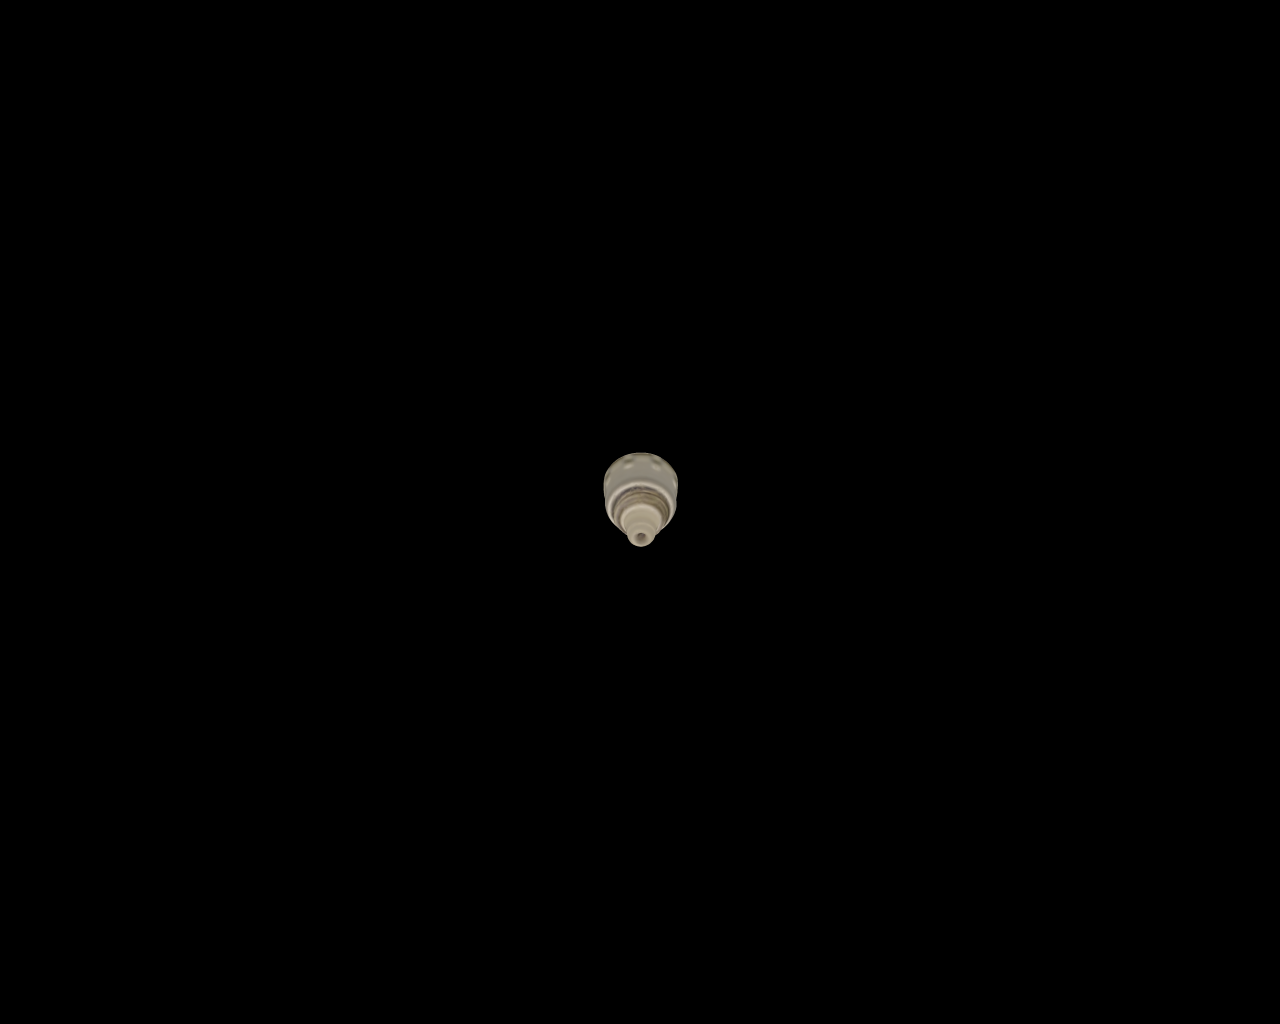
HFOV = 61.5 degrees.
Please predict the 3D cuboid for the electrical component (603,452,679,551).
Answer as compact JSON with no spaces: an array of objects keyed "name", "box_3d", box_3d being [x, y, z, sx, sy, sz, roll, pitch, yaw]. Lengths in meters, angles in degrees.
[{"name":"electrical component","box_3d":[0.001,-0.003,0.650,0.048,0.048,0.062,0,37,0]}]
